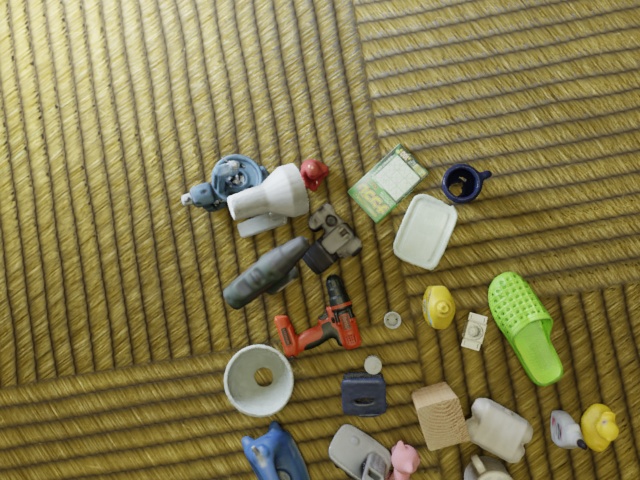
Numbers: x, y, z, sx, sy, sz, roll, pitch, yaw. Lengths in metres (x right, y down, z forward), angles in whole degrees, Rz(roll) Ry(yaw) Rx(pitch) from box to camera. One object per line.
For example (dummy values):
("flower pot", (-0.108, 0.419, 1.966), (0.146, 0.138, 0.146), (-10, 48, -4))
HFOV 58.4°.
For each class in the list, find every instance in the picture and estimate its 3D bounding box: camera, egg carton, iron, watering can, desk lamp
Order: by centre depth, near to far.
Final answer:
("watering can", (0.384, 0.553, 1.243), (0.173, 0.194, 0.101), (37, 89, 7))
("iron", (-0.087, 0.558, 1.307), (0.118, 0.141, 0.258), (-30, 84, 2))
("egg carton", (0.407, 0.436, 1.314), (0.150, 0.069, 0.107), (27, 88, 6))
("desk lamp", (-0.121, -0.084, 1.325), (0.203, 0.213, 0.118), (-20, 84, 3))
("camera", (0.013, 0.005, 1.364), (0.137, 0.101, 0.143), (-41, 83, 0))

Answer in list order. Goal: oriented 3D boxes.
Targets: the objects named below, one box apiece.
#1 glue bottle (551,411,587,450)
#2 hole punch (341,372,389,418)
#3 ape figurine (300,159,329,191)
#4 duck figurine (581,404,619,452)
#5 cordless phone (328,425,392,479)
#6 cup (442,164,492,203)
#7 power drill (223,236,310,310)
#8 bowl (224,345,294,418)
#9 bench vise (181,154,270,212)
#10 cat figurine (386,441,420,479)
("glue bottle", (0.547, 0.427, 1.251), (0.037, 0.173, 0.078), (-4, 85, 5))
("hole punch", (0.105, 0.363, 1.333), (0.108, 0.091, 0.101), (-3, 85, 4))
("ape figurine", (-0.017, -0.164, 1.385), (0.078, 0.092, 0.076), (-17, 84, 3))
("duck figurine", (0.637, 0.428, 1.288), (0.077, 0.086, 0.105), (13, 86, 6))
("cordless phone", (0.087, 0.498, 1.276), (0.147, 0.185, 0.094), (31, 88, 7))
("cup", (0.341, -0.132, 1.352), (0.117, 0.095, 0.092), (-22, 84, 3))
("power drill", (-0.110, 0.073, 1.314), (0.229, 0.208, 0.075), (-38, 83, 1))
("bowl", (-0.140, 0.331, 1.363), (0.167, 0.075, 0.167), (0, 85, 5))
("bench vise", (-0.224, -0.122, 1.333), (0.207, 0.220, 0.121), (-39, 83, 1))
("cat figurine", (0.189, 0.518, 1.300), (0.067, 0.118, 0.128), (12, 86, 6))
